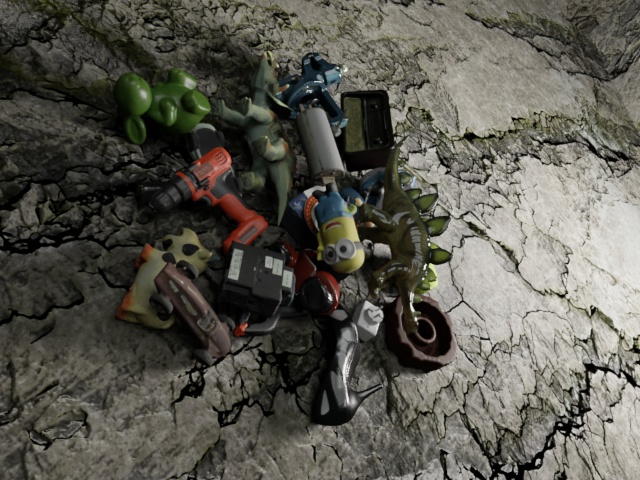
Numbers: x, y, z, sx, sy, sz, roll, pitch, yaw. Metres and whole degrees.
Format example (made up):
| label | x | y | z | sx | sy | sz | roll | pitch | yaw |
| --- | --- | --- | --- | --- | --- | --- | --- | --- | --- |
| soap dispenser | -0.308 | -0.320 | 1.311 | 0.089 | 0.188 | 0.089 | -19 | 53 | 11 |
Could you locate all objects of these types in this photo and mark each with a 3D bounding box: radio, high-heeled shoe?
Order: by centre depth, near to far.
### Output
| label | x | y | z | sx | sy | sz | roll | pitch | yaw |
| --- | --- | --- | --- | --- | --- | --- | --- | --- | --- |
| high-heeled shoe | 0.016 | 0.228 | 1.027 | 0.145 | 0.086 | 0.249 | -21 | 51 | -11 |
| radio | 0.123 | -0.287 | 1.395 | 0.131 | 0.073 | 0.230 | -4 | 57 | 5 |

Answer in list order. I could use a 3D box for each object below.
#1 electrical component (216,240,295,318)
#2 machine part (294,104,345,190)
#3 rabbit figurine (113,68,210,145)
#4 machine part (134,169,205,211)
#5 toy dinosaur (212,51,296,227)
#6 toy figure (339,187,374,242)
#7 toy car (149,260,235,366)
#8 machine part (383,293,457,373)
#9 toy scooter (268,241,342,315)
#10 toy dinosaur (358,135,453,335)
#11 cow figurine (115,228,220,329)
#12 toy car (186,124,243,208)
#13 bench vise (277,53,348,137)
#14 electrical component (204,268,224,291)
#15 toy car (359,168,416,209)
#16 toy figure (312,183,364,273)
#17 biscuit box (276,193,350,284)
| label | x | y | z | sx | sy | sz | roll | pitch | yaw |
| --- | --- | --- | --- | --- | --- | --- | --- | --- | --- |
| electrical component | -0.111 | 0.073 | 0.966 | 0.134 | 0.058 | 0.115 | 18 | 45 | -12 |
| machine part | -0.001 | -0.210 | 1.217 | 0.079 | 0.079 | 0.243 | 0 | 62 | -35 |
| rabbit figurine | -0.332 | -0.270 | 1.045 | 0.170 | 0.159 | 0.121 | 7 | 53 | -54 |
| machine part | -0.290 | -0.095 | 1.036 | 0.139 | 0.039 | 0.084 | -11 | 75 | -42 |
| toy dinosaur | -0.111 | -0.208 | 1.189 | 0.192 | 0.131 | 0.404 | -1 | 72 | -54 |
| toy figure | 0.096 | -0.052 | 1.261 | 0.154 | 0.058 | 0.064 | 56 | 3 | 7 |
| toy car | -0.200 | 0.120 | 0.873 | 0.089 | 0.053 | 0.201 | -56 | 138 | -36 |
| machine part | 0.218 | 0.201 | 1.177 | 0.179 | 0.056 | 0.179 | 18 | 51 | -23 |
| toy scooter | -0.016 | 0.071 | 1.071 | 0.184 | 0.075 | 0.135 | 48 | 18 | 20 |
| toy dinosaur | 0.180 | -0.026 | 1.181 | 0.199 | 0.105 | 0.471 | -4 | 71 | -10 |
| cow figurine | -0.254 | 0.061 | 0.919 | 0.127 | 0.085 | 0.195 | 27 | 52 | -21 |
| toy car | -0.220 | -0.153 | 1.111 | 0.073 | 0.056 | 0.202 | -12 | 71 | -33 |
| bench vise | 0.001 | -0.353 | 1.340 | 0.224 | 0.128 | 0.241 | -21 | 63 | -27 |
| electrical component | -0.168 | 0.075 | 0.997 | 0.094 | 0.021 | 0.063 | 33 | 40 | 18 |
| toy car | 0.151 | -0.128 | 1.336 | 0.162 | 0.109 | 0.103 | -17 | 49 | -30 |
| toy figure | 0.038 | -0.022 | 1.071 | 0.089 | 0.082 | 0.180 | 10 | 55 | -40 |
| biscuit box | -0.002 | -0.003 | 1.157 | 0.202 | 0.063 | 0.059 | 49 | 47 | 2 |
